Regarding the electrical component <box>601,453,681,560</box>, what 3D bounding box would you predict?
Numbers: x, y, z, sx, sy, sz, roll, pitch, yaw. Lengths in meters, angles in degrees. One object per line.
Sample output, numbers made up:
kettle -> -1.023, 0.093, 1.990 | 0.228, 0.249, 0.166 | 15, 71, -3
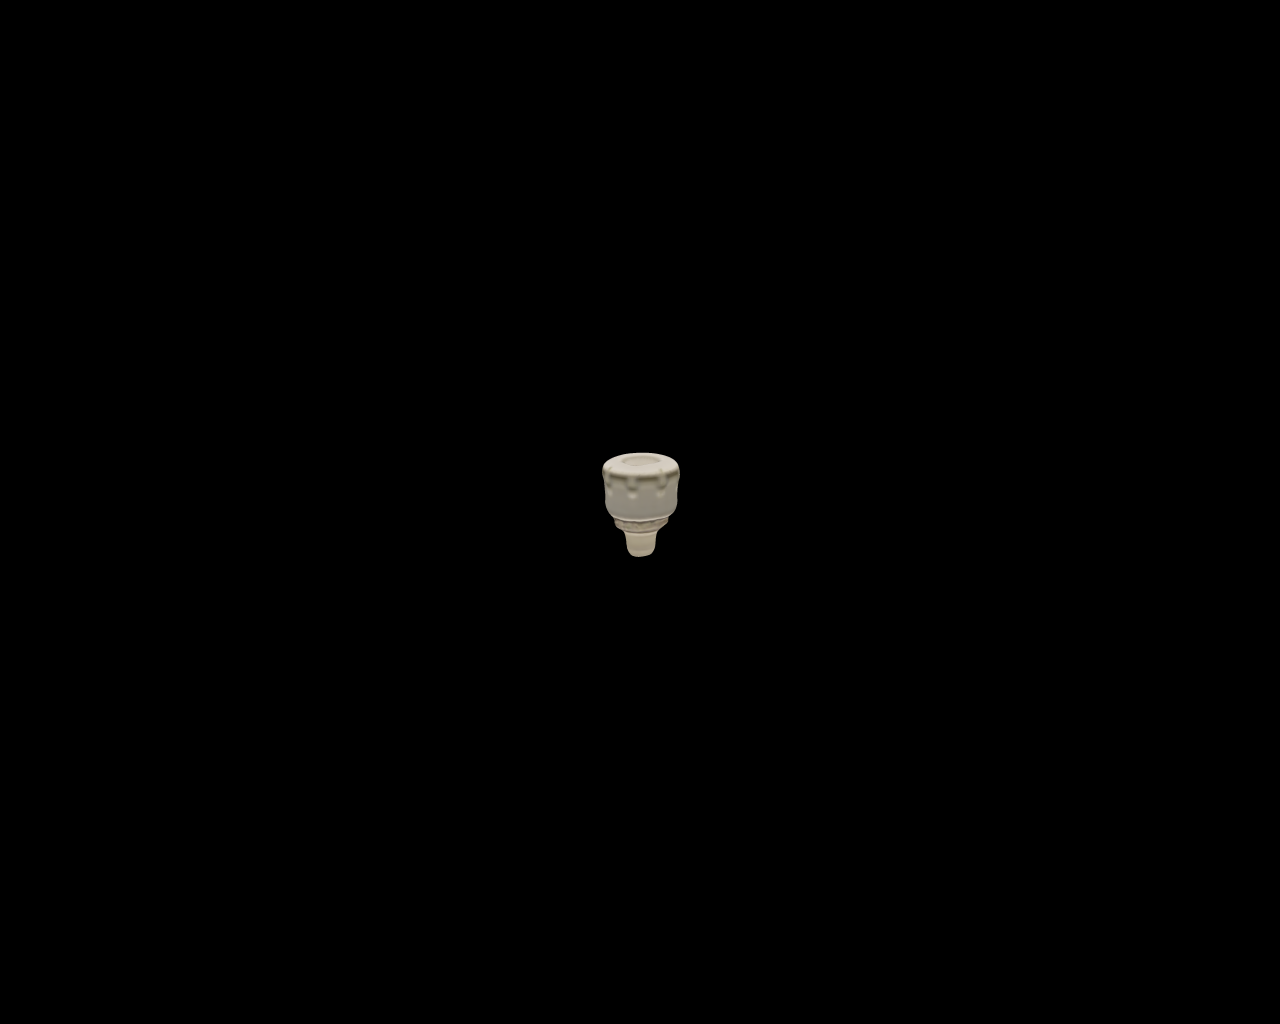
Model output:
electrical component -> 0.001, -0.003, 0.650 | 0.048, 0.062, 0.048 | 0, 16, 0
